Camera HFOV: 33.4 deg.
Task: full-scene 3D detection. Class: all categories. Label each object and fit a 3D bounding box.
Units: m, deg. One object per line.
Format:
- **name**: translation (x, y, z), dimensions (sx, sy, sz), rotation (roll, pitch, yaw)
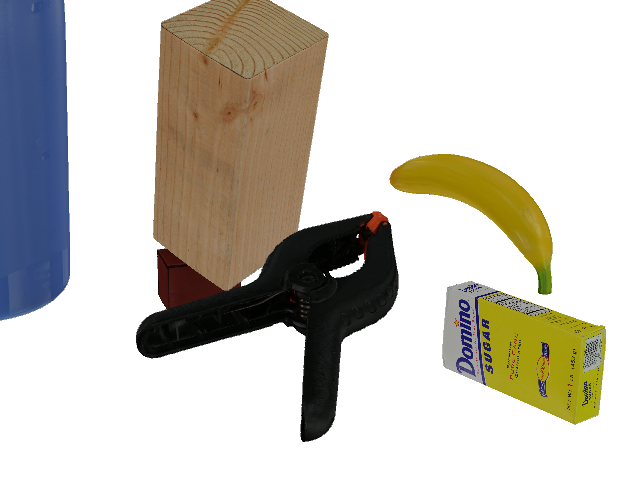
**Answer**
- **banana**: translation (0.130, -0.033, 0.904), dimensions (0.037, 0.070, 0.198), rotation (6, 26, -44)
- **sugar box**: translation (0.199, 0.109, 1.071), dimensions (0.048, 0.093, 0.177), rotation (-12, 20, -41)
- **clamp**: translation (-0.003, 0.041, 0.593), dimensions (0.120, 0.039, 0.171), rotation (35, 51, 27)
- **pitcher**: translation (-0.228, -0.071, 0.670), dimensions (0.149, 0.243, 0.145), rotation (-4, 26, -11)
- **foam brick**: translation (-0.125, 0.037, 1.099), dimensions (0.078, 0.051, 0.053), rotation (-6, 20, -19)
- **wood block**: translation (-0.067, -0.075, 0.829), dimensions (0.090, 0.206, 0.090), rotation (34, 48, 25)
